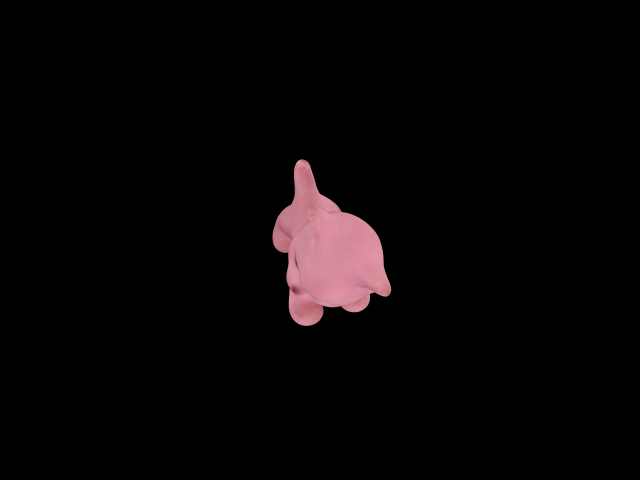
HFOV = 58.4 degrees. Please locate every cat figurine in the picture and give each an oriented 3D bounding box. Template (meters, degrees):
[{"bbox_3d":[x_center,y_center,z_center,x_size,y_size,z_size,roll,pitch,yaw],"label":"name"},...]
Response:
[{"bbox_3d":[0.004,0.001,0.400,0.067,0.118,0.127,-14,57,-8],"label":"cat figurine"}]
